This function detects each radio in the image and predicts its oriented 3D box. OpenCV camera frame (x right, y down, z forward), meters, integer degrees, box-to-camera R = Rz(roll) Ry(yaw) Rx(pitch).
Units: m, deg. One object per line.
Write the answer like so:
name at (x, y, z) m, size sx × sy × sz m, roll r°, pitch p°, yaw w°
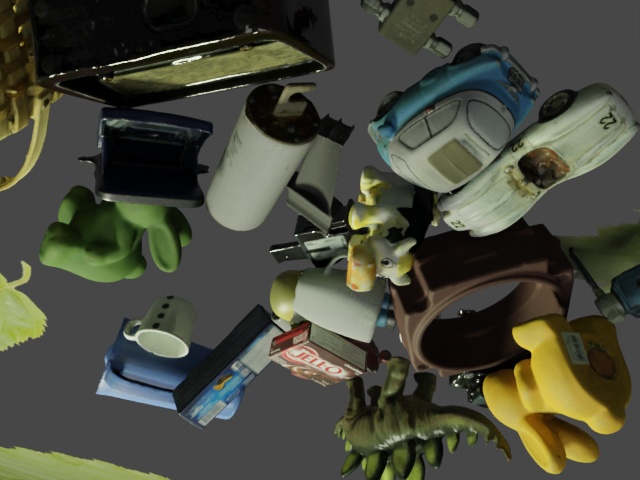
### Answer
radio at (-0.113, -0.169, 0.448) m, size 0.230 × 0.131 × 0.073 m, roll -6°, pitch 93°, yaw 18°

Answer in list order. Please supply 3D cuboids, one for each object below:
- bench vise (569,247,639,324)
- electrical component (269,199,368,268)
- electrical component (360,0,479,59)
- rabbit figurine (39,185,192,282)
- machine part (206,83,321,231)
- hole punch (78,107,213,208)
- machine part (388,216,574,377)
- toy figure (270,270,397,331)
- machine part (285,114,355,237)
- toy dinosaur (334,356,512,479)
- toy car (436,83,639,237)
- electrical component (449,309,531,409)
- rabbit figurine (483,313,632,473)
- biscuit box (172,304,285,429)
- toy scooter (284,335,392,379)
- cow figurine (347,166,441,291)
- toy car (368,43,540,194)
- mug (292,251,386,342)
bench vise at (0.372, 0.000, 0.531) m, size 0.224 × 0.129 × 0.240 m, roll -22°, pitch 147°, yaw 23°
electrical component at (-0.001, -0.002, 0.682) m, size 0.119 × 0.048 × 0.074 m, roll -12°, pitch 134°, yaw 26°
electrical component at (0.084, -0.197, 0.461) m, size 0.094 × 0.021 × 0.063 m, roll 25°, pitch 137°, yaw -15°
rabbit figurine at (-0.238, -0.021, 0.665) m, size 0.159 × 0.121 × 0.170 m, roll 37°, pitch 119°, yaw -19°
machine part at (-0.066, -0.081, 0.571) m, size 0.079 × 0.079 × 0.243 m, roll 23°, pitch 146°, yaw -13°
hole punch at (-0.175, -0.097, 0.560) m, size 0.142 × 0.116 × 0.092 m, roll 0°, pitch 115°, yaw -24°
machine part at (0.193, 0.076, 0.656) m, size 0.201 × 0.087 × 0.201 m, roll -16°, pitch 137°, yaw 2°
toy figure at (0.021, 0.083, 0.749) m, size 0.180 × 0.082 × 0.089 m, roll 8°, pitch 142°, yaw 7°
machine part at (0.000, -0.071, 0.590) m, size 0.084 × 0.039 × 0.138 m, roll 45°, pitch 140°, yaw 23°
toy dinosaur at (0.130, 0.297, 0.856) m, size 0.105 × 0.198 × 0.471 m, roll 22°, pitch 148°, yaw -16°
toy car at (0.207, -0.072, 0.535) m, size 0.073 × 0.056 × 0.202 m, roll 34°, pitch 124°, yaw -24°
electrical component at (0.245, 0.172, 0.759) m, size 0.115 × 0.134 × 0.058 m, roll 11°, pitch 141°, yaw -3°
rabbit figurine at (0.269, 0.180, 0.629) m, size 0.122 × 0.162 × 0.173 m, roll -1°, pitch 153°, yaw -32°
biscuit box at (-0.140, 0.199, 0.845) m, size 0.202 × 0.063 × 0.059 m, roll -44°, pitch 125°, yaw -2°
toy scooter at (0.033, 0.180, 0.863) m, size 0.135 × 0.075 × 0.184 m, roll 30°, pitch 131°, yaw -21°
cow figurine at (0.078, -0.007, 0.568) m, size 0.098 × 0.167 × 0.068 m, roll 9°, pitch 134°, yaw 5°
toy car at (0.123, -0.098, 0.505) m, size 0.109 × 0.103 × 0.162 m, roll 36°, pitch 135°, yaw -27°
mug at (0.024, 0.065, 0.664) m, size 0.107 × 0.081 × 0.109 m, roll 13°, pitch 118°, yaw 4°
